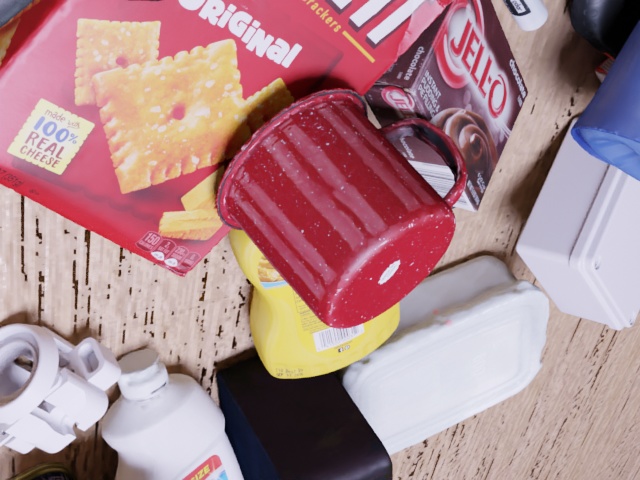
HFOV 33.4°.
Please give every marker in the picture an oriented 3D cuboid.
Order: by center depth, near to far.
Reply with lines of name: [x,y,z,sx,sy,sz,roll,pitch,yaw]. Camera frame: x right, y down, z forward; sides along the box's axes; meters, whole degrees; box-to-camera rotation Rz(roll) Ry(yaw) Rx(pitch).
marker: [0.096,-0.156,0.585,0.020,0.020,0.121,-42,139,7]

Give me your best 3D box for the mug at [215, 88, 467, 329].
mug: [0.020,-0.018,0.516,0.117,0.081,0.093,-31,155,-21]

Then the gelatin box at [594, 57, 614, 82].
gelatin box: [0.231,-0.108,0.716,0.073,0.030,0.089,-42,140,5]

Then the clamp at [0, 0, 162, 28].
clamp: [-0.095,-0.132,0.372,0.209,0.036,0.164,-18,134,-12]

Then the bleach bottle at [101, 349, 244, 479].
bleach bottle: [-0.095,0.187,0.710,0.102,0.068,0.251,-24,119,-21]

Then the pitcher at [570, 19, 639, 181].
pitcher: [0.255,-0.132,0.588,0.144,0.149,0.243,26,92,-42]

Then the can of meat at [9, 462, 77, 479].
can of meat: [-0.169,0.211,0.704,0.057,0.084,0.102,-26,138,-12]

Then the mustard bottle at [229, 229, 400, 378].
mustard bottle: [-0.004,0.000,0.636,0.096,0.058,0.191,-20,138,-11]

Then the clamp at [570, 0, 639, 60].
clamp: [0.185,-0.176,0.614,0.120,0.039,0.171,-35,147,-5]

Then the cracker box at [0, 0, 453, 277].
cracker box: [-0.055,-0.098,0.497,0.214,0.072,0.164,-45,139,9]

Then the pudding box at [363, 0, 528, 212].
pudding box: [0.072,-0.084,0.591,0.090,0.039,0.113,-63,145,-21]
